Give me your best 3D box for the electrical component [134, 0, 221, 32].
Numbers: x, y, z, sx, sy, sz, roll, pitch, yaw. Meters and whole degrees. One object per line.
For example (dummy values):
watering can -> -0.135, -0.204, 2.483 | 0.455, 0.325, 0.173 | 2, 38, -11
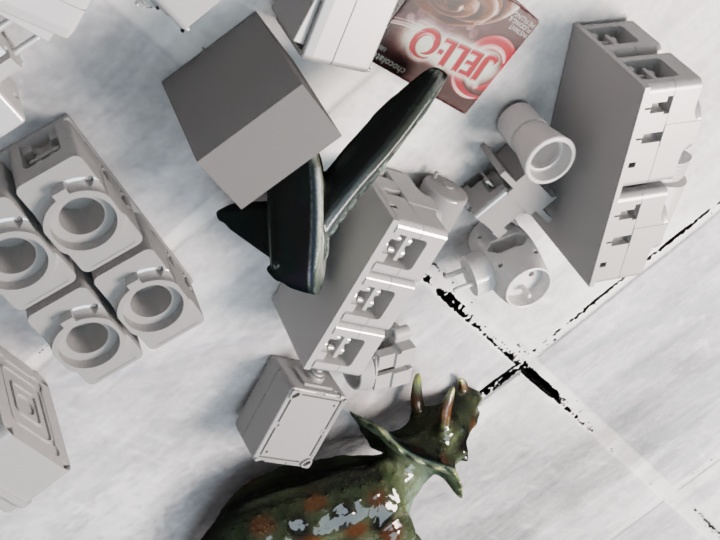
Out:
electrical component -> -0.108, -0.200, 0.663 | 0.096, 0.061, 0.061 | -38, 134, 8

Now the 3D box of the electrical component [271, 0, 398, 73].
electrical component -> -0.013, -0.191, 0.717 | 0.061, 0.061, 0.096 | 6, 125, -30

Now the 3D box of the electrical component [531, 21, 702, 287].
electrical component -> 0.207, -0.095, 0.876 | 0.060, 0.105, 0.186 | -9, 131, -19

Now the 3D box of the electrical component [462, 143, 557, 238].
electrical component -> 0.122, -0.064, 0.905 | 0.064, 0.042, 0.081 | -41, 133, 13

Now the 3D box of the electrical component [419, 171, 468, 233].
electrical component -> 0.058, -0.042, 0.893 | 0.040, 0.040, 0.078 | 8, 124, -31

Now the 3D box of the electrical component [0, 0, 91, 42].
electrical component -> -0.207, -0.184, 0.629 | 0.096, 0.061, 0.061 | 19, 118, -37

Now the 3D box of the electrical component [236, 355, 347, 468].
electrical component -> -0.061, 0.120, 0.964 | 0.062, 0.061, 0.096 | 15, 112, -36

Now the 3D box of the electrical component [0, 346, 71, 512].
electrical component -> -0.275, 0.118, 0.817 | 0.057, 0.113, 0.078 | -37, 134, 3

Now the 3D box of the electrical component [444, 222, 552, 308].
electrical component -> 0.112, -0.002, 0.929 | 0.079, 0.077, 0.043 | -21, 134, -8

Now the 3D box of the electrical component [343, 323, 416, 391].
electrical component -> 0.015, 0.082, 0.976 | 0.055, 0.048, 0.066 | -13, 133, -26

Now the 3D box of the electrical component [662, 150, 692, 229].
electrical component -> 0.268, -0.078, 0.964 | 0.043, 0.043, 0.081 | -4, 129, -23

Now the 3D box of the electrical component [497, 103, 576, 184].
electrical component -> 0.138, -0.105, 0.861 | 0.044, 0.065, 0.044 | -13, 133, -15

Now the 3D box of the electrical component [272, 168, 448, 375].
electrical component -> 0.000, 0.000, 0.866 | 0.062, 0.089, 0.150 | 13, 121, -33

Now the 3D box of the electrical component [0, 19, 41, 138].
electrical component -> -0.236, -0.132, 0.669 | 0.076, 0.047, 0.083 | -33, 134, 3

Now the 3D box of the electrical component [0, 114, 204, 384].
electrical component -> -0.204, -0.006, 0.783 | 0.105, 0.060, 0.186 | -30, 134, 0
